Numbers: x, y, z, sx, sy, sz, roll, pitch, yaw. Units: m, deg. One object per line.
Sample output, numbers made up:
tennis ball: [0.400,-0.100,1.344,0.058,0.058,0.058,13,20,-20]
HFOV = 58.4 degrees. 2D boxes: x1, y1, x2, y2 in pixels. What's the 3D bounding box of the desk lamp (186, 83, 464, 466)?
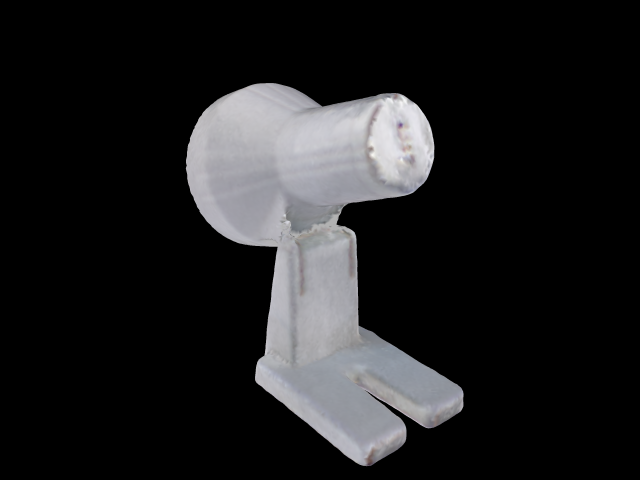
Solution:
desk lamp: [0.004,0.001,0.400,0.118,0.214,0.202,-17,27,-37]
